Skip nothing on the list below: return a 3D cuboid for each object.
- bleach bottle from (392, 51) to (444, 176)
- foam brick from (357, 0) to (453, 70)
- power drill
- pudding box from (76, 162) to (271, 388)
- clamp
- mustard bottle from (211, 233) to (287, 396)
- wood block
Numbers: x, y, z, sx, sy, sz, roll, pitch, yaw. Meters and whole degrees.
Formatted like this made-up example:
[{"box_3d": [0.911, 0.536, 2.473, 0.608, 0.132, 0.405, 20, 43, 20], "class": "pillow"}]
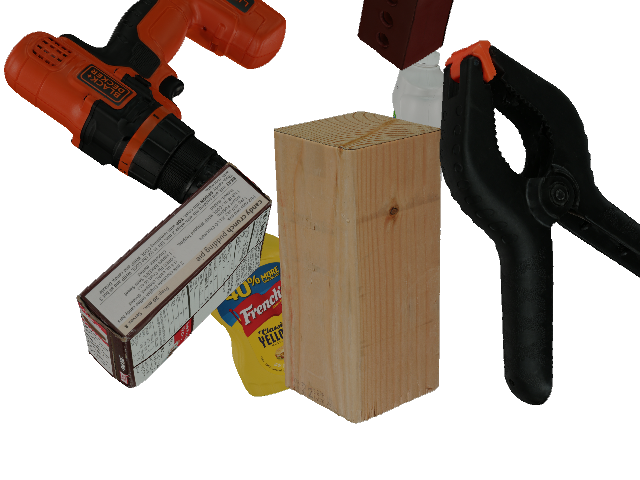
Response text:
[{"box_3d": [0.102, -0.087, 1.159, 0.068, 0.251, 0.102, 0, 26, -9], "class": "bleach bottle"}, {"box_3d": [0.068, -0.184, 0.837, 0.051, 0.053, 0.078, -37, -25, -28], "class": "foam brick"}, {"box_3d": [-0.098, -0.115, 0.754, 0.184, 0.187, 0.057, 36, -43, 0], "class": "power drill"}, {"box_3d": [-0.078, 0.021, 0.585, 0.039, 0.113, 0.090, 39, -23, 11], "class": "pudding box"}, {"box_3d": [0.101, -0.010, 0.515, 0.120, 0.171, 0.039, -42, 9, -28], "class": "clamp"}, {"box_3d": [-0.058, 0.051, 1.000, 0.096, 0.191, 0.058, -24, 28, -5], "class": "mustard bottle"}, {"box_3d": [0.030, 0.017, 0.799, 0.090, 0.206, 0.090, -16, 24, -37], "class": "wood block"}]
